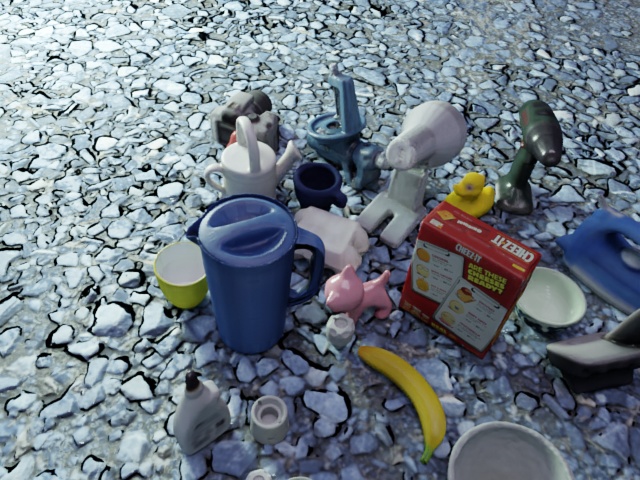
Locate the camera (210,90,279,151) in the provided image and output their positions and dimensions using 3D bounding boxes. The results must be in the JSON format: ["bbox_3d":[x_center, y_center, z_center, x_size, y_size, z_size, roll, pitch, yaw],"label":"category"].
[{"bbox_3d":[-0.143,-0.264,1.217,0.143,0.101,0.137,21,50,13],"label":"camera"}]

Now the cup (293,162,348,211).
[{"bbox_3d":[0.004,-0.077,1.067,0.117,0.095,0.092,37,55,25],"label":"cup"}]

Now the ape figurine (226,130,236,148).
[{"bbox_3d":[-0.158,-0.179,1.145,0.076,0.092,0.077,-22,54,-23],"label":"ape figurine"}]

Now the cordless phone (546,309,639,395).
[{"bbox_3d":[0.437,0.142,0.851,0.148,0.185,0.094,-11,50,-14],"label":"cordless phone"}]

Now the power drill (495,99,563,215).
[{"bbox_3d":[0.402,-0.153,1.096,0.075,0.208,0.229,9,48,3],"label":"power drill"}]

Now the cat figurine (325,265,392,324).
[{"bbox_3d":[0.058,0.083,0.915,0.128,0.118,0.067,-17,52,-19],"label":"cat figurine"}]

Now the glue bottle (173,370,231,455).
[{"bbox_3d":[-0.157,0.215,0.740,0.078,0.173,0.037,-29,57,-27],"label":"glue bottle"}]

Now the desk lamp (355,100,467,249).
[{"bbox_3d":[0.168,-0.128,1.048,0.117,0.213,0.204,29,52,20],"label":"desk lamp"}]

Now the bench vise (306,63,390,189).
[{"bbox_3d":[0.066,-0.226,1.122,0.207,0.220,0.122,25,51,17],"label":"bench vise"}]

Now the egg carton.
[{"bbox_3d":[0.009,0.004,1.013,0.150,0.069,0.107,19,49,11],"label":"egg carton"}]

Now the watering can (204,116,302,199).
[{"bbox_3d":[-0.122,-0.141,1.046,0.173,0.194,0.100,-31,57,-28],"label":"watering can"}]

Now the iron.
[{"bbox_3d":[0.546,0.038,0.983,0.119,0.141,0.257,-28,56,-26],"label":"iron"}]

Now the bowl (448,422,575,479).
[{"bbox_3d":[0.240,0.328,0.742,0.167,0.075,0.167,3,48,-3],"label":"bowl"}]

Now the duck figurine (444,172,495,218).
[{"bbox_3d":[0.297,-0.094,1.116,0.105,0.086,0.077,-11,50,-15],"label":"duck figurine"}]
